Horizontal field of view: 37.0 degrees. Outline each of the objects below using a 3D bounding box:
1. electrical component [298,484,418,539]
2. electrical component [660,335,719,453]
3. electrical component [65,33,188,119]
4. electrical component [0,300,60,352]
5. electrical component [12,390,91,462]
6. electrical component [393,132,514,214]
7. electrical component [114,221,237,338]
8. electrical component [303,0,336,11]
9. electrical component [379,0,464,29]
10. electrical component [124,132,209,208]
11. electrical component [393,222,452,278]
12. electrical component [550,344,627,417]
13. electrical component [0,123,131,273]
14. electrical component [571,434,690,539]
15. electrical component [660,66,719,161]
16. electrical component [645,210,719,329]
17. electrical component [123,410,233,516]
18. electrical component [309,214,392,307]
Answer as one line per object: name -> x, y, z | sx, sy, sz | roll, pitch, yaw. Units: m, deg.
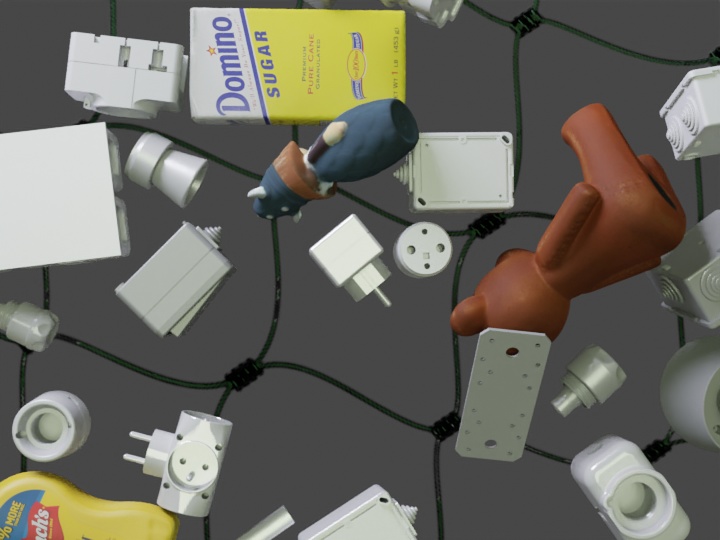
electrical component -> 0.005, 0.219, 0.877 | 0.096, 0.061, 0.061 | -32, 90, -9
electrical component -> 0.312, 0.107, 0.901 | 0.099, 0.064, 0.099 | -1, 95, -15
electrical component -> -0.191, -0.156, 0.881 | 0.089, 0.050, 0.055 | 6, 88, -3
electrical component -> -0.280, 0.041, 0.880 | 0.061, 0.035, 0.035 | 25, 87, 1
electrical component -> -0.251, 0.127, 0.872 | 0.055, 0.047, 0.055 | 0, 88, -3
electrical component -> 0.075, -0.078, 0.885 | 0.096, 0.061, 0.061 | -1, 89, -2
electrical component -> -0.140, 0.006, 0.873 | 0.061, 0.062, 0.096 | 45, 87, -1
electrical component -> -0.043, -0.289, 0.888 | 0.109, 0.056, 0.108 | 33, 87, -1
electrical component -> 0.049, -0.238, 0.885 | 0.057, 0.078, 0.058 | 26, 90, 20
electrical component -> -0.159, -0.083, 0.883 | 0.055, 0.045, 0.045 | 28, 87, -1
electrical component -> 0.051, -0.016, 0.885 | 0.045, 0.055, 0.045 | 0, 88, -3
electrical component -> 0.186, 0.095, 0.894 | 0.062, 0.043, 0.043 | -43, 91, -1
electrical component -> -0.287, -0.052, 0.869 | 0.186, 0.060, 0.105 | -7, 89, -3
electrical component -> 0.223, 0.187, 0.885 | 0.054, 0.059, 0.095 | -35, 90, -3
electrical component -> 0.304, -0.130, 0.879 | 0.100, 0.099, 0.048 | -10, 77, -3
electrical component -> 0.289, -0.004, 0.875 | 0.100, 0.100, 0.048 | -35, 103, -3
electrical component -> -0.152, 0.153, 0.877 | 0.079, 0.044, 0.077 | 15, 88, -2
electrical component -> 0.000, 0.000, 0.877 | 0.047, 0.066, 0.076 | -39, 90, -3
